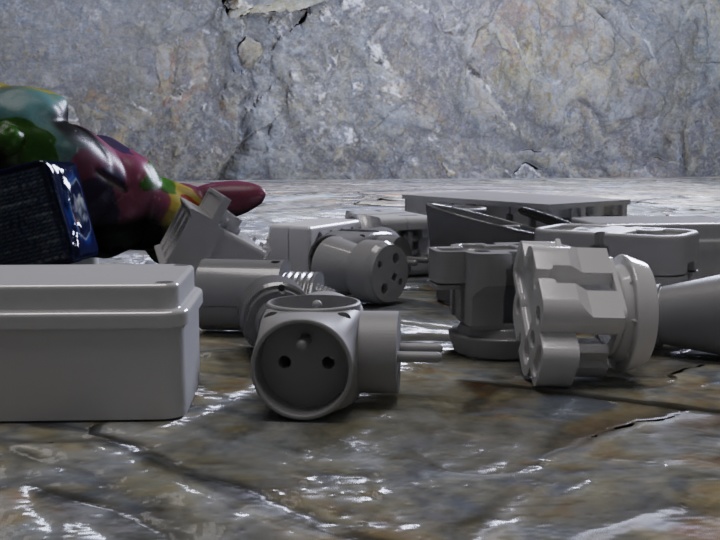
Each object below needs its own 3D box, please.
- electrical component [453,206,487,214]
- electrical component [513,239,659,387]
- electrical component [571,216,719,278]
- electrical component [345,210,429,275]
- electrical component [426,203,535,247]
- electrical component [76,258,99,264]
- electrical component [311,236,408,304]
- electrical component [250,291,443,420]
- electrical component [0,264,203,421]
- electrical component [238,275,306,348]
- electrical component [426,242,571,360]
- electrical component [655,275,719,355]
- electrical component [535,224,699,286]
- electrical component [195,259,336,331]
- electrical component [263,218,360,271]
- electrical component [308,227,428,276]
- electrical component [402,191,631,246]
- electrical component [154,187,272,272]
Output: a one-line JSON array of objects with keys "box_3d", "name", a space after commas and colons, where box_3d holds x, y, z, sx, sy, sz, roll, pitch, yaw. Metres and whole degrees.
[{"box_3d": [0.086, -0.027, 0.925, 0.045, 0.055, 0.045, 0, 7, 0], "name": "electrical component"}, {"box_3d": [0.110, 0.020, 0.525, 0.057, 0.058, 0.078, 1, 46, -4], "name": "electrical component"}, {"box_3d": [0.210, -0.008, 0.769, 0.113, 0.057, 0.078, -1, 7, -7], "name": "electrical component"}, {"box_3d": [0.019, -0.024, 0.928, 0.056, 0.050, 0.089, -2, 8, -20], "name": "electrical component"}, {"box_3d": [0.101, -0.020, 0.842, 0.099, 0.064, 0.099, -1, 7, 0], "name": "electrical component"}, {"box_3d": [-0.280, -0.033, 0.974, 0.078, 0.057, 0.113, -3, 8, -20], "name": "electrical component"}, {"box_3d": [0.000, 0.000, 0.761, 0.055, 0.045, 0.045, 6, 10, 40], "name": "electrical component"}, {"box_3d": [-0.003, 0.036, 0.481, 0.079, 0.044, 0.077, 0, 8, 6], "name": "electrical component"}, {"box_3d": [-0.130, 0.030, 0.480, 0.113, 0.057, 0.078, 0, 7, -2], "name": "electrical component"}, {"box_3d": [-0.044, 0.026, 0.574, 0.040, 0.040, 0.078, -1, 7, -9], "name": "electrical component"}, {"box_3d": [0.077, 0.016, 0.587, 0.078, 0.057, 0.058, -1, 8, -10], "name": "electrical component"}, {"box_3d": [0.168, 0.025, 0.587, 0.065, 0.044, 0.044, -2, 6, 26], "name": "electrical component"}, {"box_3d": [0.159, 0.004, 0.670, 0.095, 0.059, 0.054, 5, 9, 34], "name": "electrical component"}, {"box_3d": [-0.055, 0.015, 0.645, 0.081, 0.043, 0.043, 1, 7, 9], "name": "electrical component"}, {"box_3d": [-0.052, -0.017, 0.877, 0.076, 0.047, 0.083, 5, 8, 28], "name": "electrical component"}, {"box_3d": [0.014, -0.008, 0.829, 0.079, 0.043, 0.077, 4, 8, 31], "name": "electrical component"}, {"box_3d": [0.138, -0.037, 0.985, 0.105, 0.060, 0.186, -6, 9, -38], "name": "electrical component"}, {"box_3d": [-0.108, -0.014, 0.773, 0.063, 0.078, 0.121, 29, 0, -14], "name": "electrical component"}]
